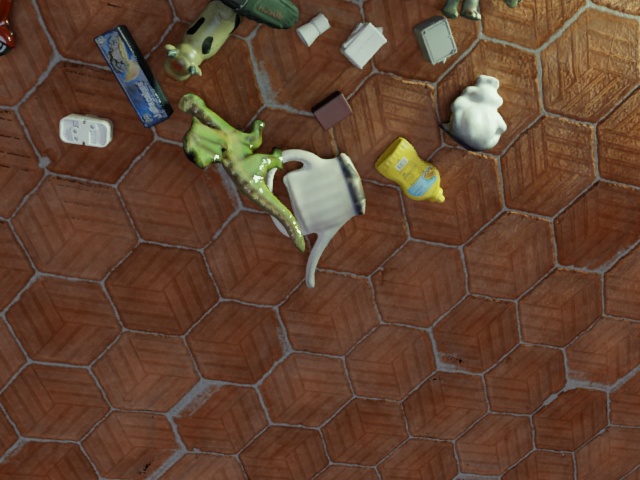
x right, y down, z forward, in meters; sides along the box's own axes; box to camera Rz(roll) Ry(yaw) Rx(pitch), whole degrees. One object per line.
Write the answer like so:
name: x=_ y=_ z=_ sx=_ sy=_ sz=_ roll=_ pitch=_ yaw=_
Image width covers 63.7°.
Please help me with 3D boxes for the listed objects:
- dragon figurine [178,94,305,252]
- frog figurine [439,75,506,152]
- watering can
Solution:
dragon figurine: x=-0.182 y=-0.152 z=1.048 sx=0.120 sy=0.417 sz=0.242 roll=-44 pitch=151 yaw=27
frog figurine: x=0.364 y=-0.286 z=1.170 sx=0.137 sy=0.125 sz=0.156 roll=32 pitch=118 yaw=1
watering can: x=0.004 y=-0.061 z=1.211 sx=0.224 sy=0.106 sz=0.342 roll=-20 pitch=113 yaw=0
